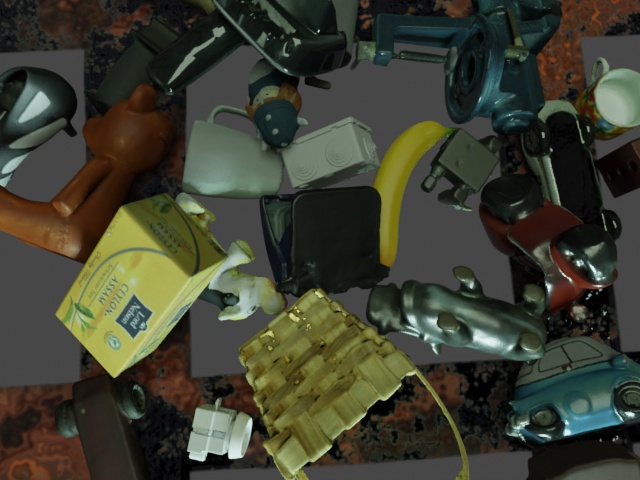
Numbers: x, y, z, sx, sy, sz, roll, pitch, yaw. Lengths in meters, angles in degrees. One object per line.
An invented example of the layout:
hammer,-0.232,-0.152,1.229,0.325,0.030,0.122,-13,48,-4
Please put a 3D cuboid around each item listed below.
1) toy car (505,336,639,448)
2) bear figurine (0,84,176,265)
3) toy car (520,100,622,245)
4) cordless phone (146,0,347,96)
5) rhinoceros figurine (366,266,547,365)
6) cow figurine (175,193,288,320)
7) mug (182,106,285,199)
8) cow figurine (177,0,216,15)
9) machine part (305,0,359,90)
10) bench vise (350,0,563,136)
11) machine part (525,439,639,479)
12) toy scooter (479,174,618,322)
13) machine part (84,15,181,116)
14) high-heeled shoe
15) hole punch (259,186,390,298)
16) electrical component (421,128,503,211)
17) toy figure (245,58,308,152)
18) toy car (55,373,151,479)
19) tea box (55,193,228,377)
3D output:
toy car,0.273,0.158,0.579,0.162,0.109,0.103,-14,60,7
bear figurine,-0.246,-0.077,0.577,0.132,0.120,0.196,18,79,4
toy car,0.290,-0.066,0.630,0.073,0.056,0.201,-10,83,-10
cordless phone,-0.081,-0.195,0.548,0.184,0.088,0.147,-39,73,-2
rhinoceros figurine,0.145,0.081,0.573,0.190,0.112,0.073,10,66,10
cow figurine,-0.118,0.037,0.589,0.098,0.068,0.167,-45,82,-2
mug,-0.093,-0.094,0.610,0.107,0.081,0.109,13,71,-11
cow figurine,-0.149,-0.313,0.632,0.195,0.085,0.127,11,83,3
machine part,0.010,-0.296,0.640,0.079,0.079,0.243,9,82,-1
bench vise,0.159,-0.228,0.616,0.241,0.129,0.223,2,81,-9
machine part,0.288,0.301,0.562,0.179,0.056,0.179,0,89,-5
toy scooter,0.242,0.015,0.576,0.075,0.184,0.135,-30,126,-4
machine part,-0.210,-0.198,0.636,0.084,0.039,0.139,42,80,-2
high-heeled shoe,-0.372,-0.108,0.561,0.249,0.145,0.086,-21,82,-7
hole punch,-0.001,-0.002,0.584,0.142,0.092,0.115,-6,101,-32
electrical component,0.168,-0.082,0.627,0.078,0.045,0.102,30,79,-6
toy figure,-0.052,-0.152,0.589,0.058,0.155,0.064,22,123,-22
toy car,-0.208,0.239,0.562,0.089,0.053,0.202,-18,86,6
tea box,-0.183,0.047,0.543,0.098,0.068,0.169,44,117,6
